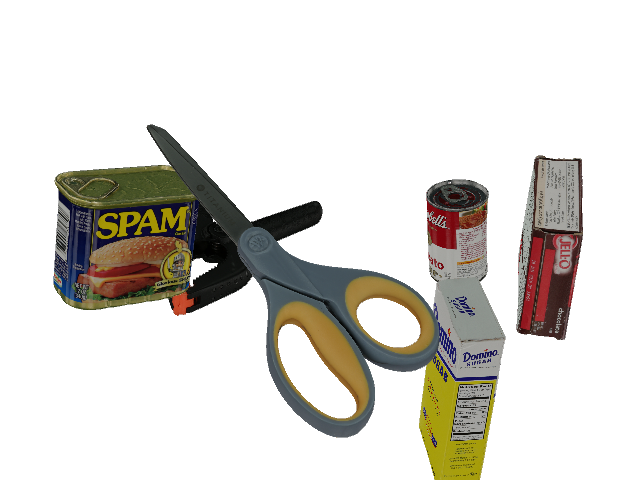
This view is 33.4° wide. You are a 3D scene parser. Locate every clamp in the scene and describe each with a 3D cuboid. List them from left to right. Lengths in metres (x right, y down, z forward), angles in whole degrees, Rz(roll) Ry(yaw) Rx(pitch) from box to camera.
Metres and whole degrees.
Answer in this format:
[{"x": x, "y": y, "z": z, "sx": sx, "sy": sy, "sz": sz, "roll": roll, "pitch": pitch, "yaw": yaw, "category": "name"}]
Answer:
[{"x": -0.110, "y": -0.003, "z": 1.066, "sx": 0.165, "sy": 0.036, "sz": 0.209, "roll": 19, "pitch": 39, "yaw": 15, "category": "clamp"}]

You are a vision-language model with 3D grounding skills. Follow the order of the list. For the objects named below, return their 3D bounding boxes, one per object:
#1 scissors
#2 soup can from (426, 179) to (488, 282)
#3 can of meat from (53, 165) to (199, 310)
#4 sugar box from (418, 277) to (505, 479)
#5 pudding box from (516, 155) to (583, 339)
[{"x": -0.011, "y": 0.005, "z": 0.545, "sx": 0.096, "sy": 0.202, "sz": 0.016, "roll": -17, "pitch": -29, "yaw": -18, "category": "scissors"}, {"x": 0.153, "y": -0.008, "z": 1.189, "sx": 0.068, "sy": 0.102, "sz": 0.068, "roll": -4, "pitch": 31, "yaw": 2, "category": "soup can"}, {"x": -0.137, "y": -0.003, "z": 0.757, "sx": 0.101, "sy": 0.084, "sz": 0.058, "roll": -7, "pitch": 28, "yaw": -34, "category": "can of meat"}, {"x": 0.123, "y": 0.130, "z": 0.960, "sx": 0.048, "sy": 0.176, "sz": 0.093, "roll": -4, "pitch": 32, "yaw": -7, "category": "sugar box"}, {"x": 0.167, "y": 0.003, "z": 0.773, "sx": 0.039, "sy": 0.090, "sz": 0.113, "roll": 7, "pitch": 33, "yaw": 7, "category": "pudding box"}]
